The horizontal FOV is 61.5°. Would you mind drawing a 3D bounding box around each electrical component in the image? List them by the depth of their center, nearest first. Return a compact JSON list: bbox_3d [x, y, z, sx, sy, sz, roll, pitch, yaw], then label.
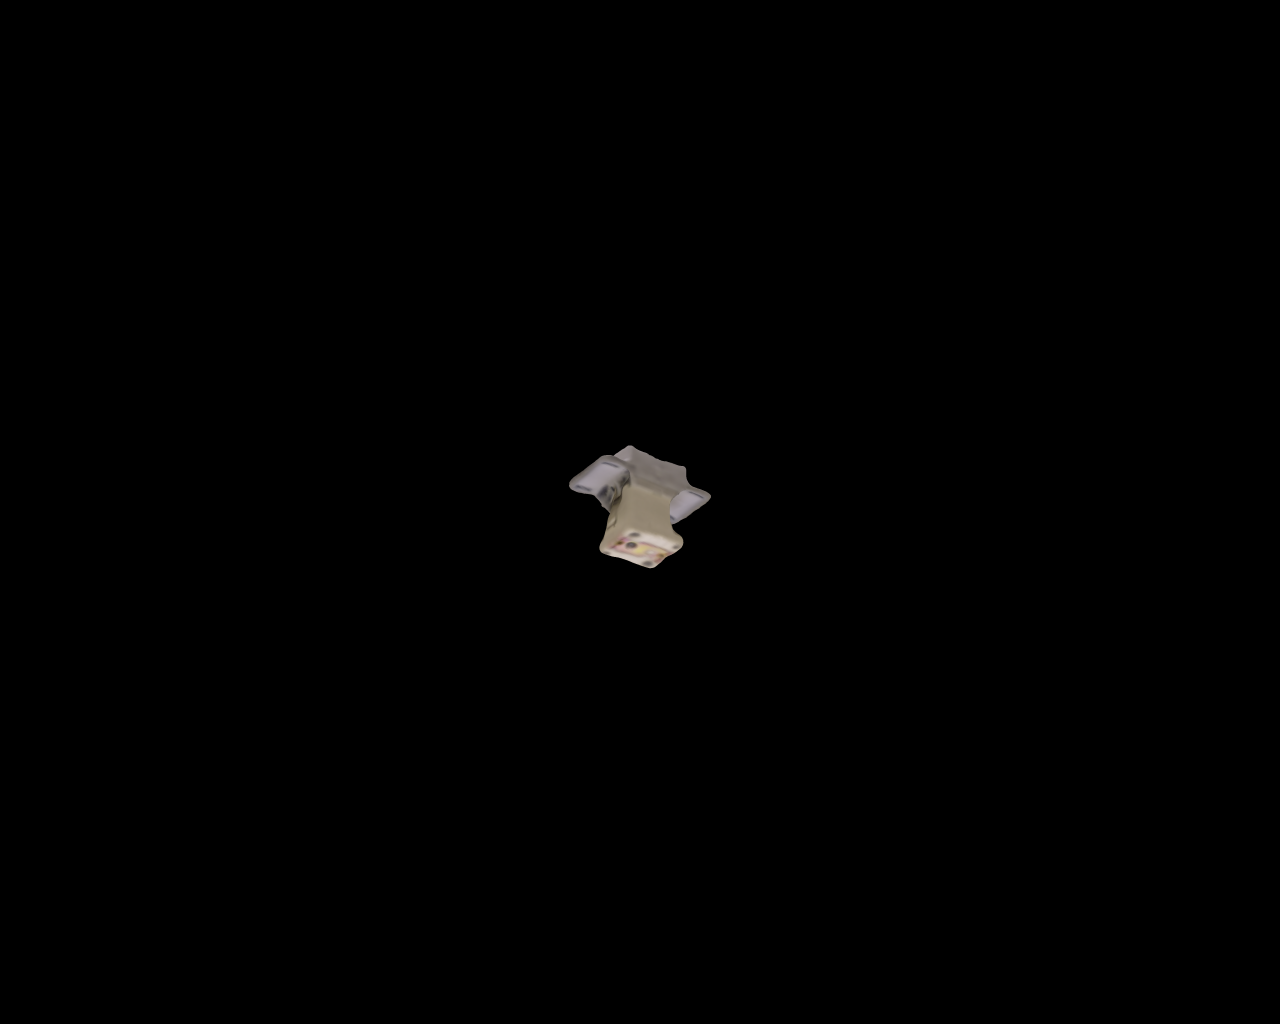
[{"bbox_3d":[0.001,-0.003,0.650,0.081,0.064,0.042,19,-36,-29],"label":"electrical component"}]
